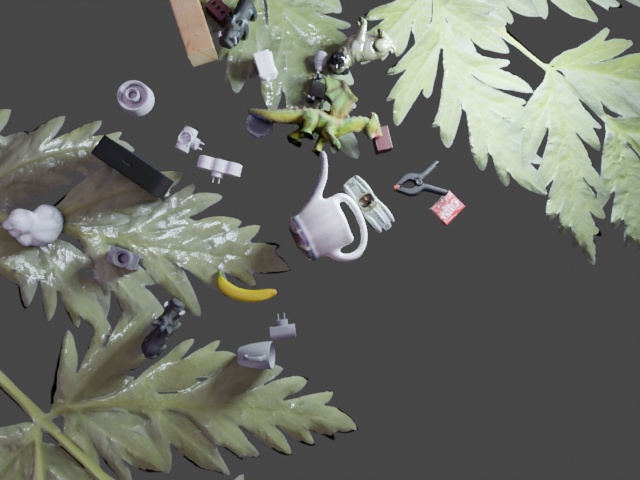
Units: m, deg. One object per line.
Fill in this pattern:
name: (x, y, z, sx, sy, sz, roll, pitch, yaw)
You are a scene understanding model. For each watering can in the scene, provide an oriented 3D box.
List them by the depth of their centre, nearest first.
watering can: (0.005, -0.080, 1.588, 0.225, 0.347, 0.104, -26, 2, -5)

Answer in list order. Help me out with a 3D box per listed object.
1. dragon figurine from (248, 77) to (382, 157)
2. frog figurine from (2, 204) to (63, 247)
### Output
dragon figurine: (0.003, -0.404, 1.619, 0.411, 0.245, 0.120, 28, -15, 4)
frog figurine: (-0.843, -0.046, 1.523, 0.123, 0.138, 0.159, 45, -6, 0)
